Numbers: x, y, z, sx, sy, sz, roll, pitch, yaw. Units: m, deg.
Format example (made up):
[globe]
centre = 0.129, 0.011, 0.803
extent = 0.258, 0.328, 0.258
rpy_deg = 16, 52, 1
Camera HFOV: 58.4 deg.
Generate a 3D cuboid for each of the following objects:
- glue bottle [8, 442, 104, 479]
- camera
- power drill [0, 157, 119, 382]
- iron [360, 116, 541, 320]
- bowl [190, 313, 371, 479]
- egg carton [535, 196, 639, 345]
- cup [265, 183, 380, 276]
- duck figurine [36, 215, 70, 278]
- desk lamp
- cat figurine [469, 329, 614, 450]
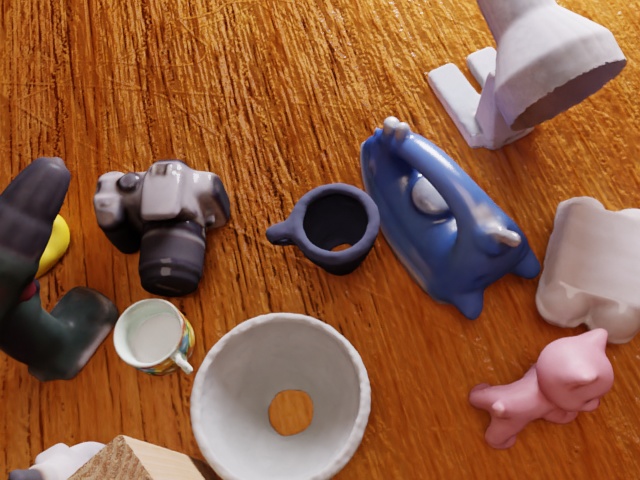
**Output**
[glue bottle]
centre = -0.214, 0.209, 0.492
extent = 0.037, 0.173, 0.078
rpy_deg = -31, 65, -9
[camera]
centre = -0.180, -0.012, 0.636
extent = 0.143, 0.101, 0.137
rpy_deg = -4, 64, 4
[power drill]
centre = -0.283, 0.056, 0.553
extent = 0.075, 0.208, 0.230
rpy_deg = 26, 70, 17
[iron]
centre = 0.117, -0.051, 0.603
extent = 0.119, 0.141, 0.257
rpy_deg = -33, 66, -10
[bowl]
centre = -0.034, 0.160, 0.553
extent = 0.167, 0.075, 0.167
rpy_deg = -2, 64, 5
[egg carton]
centre = 0.285, 0.029, 0.588
extent = 0.107, 0.069, 0.150
rpy_deg = 16, 67, 13
[cup]
centre = 0.006, 0.002, 0.614
extent = 0.117, 0.095, 0.091
rpy_deg = -9, 64, 1
[duck figurine]
centre = -0.350, -0.003, 0.656
extent = 0.104, 0.086, 0.077
rpy_deg = -33, 66, -10
[desk lamp]
centre = 0.207, -0.189, 0.620
extent = 0.118, 0.214, 0.203
rpy_deg = -24, 64, -6
[cat figurine]
centre = 0.206, 0.133, 0.519
extent = 0.128, 0.118, 0.067
rpy_deg = -23, 64, -5
